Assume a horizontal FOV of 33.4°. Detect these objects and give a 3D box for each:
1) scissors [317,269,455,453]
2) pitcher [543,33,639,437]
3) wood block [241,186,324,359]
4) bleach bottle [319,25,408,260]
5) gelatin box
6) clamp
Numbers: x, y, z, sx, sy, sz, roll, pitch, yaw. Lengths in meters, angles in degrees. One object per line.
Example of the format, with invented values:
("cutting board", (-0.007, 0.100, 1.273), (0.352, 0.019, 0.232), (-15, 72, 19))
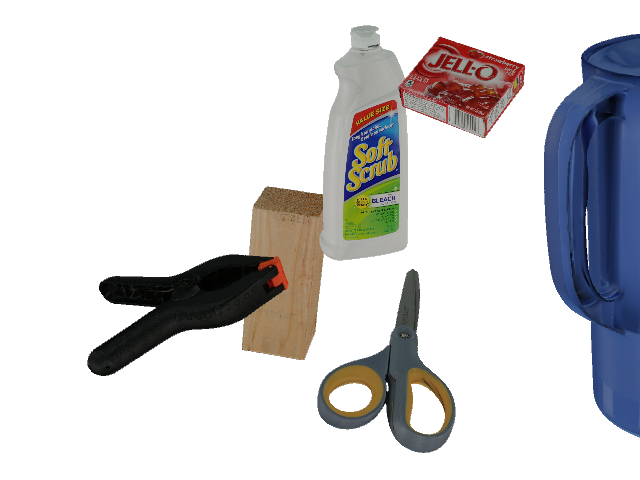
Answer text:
("scissors", (0.039, 0.073, 0.730), (0.096, 0.016, 0.202), (1, 30, -8))
("pitcher", (0.215, 0.001, 0.647), (0.149, 0.243, 0.144), (2, 22, 16))
("wood block", (-0.047, 0.043, 1.432), (0.090, 0.206, 0.090), (9, 23, 6))
("bleach bottle", (0.045, -0.107, 1.168), (0.102, 0.251, 0.068), (-8, 25, -10))
("gelatin box", (0.126, -0.139, 0.952), (0.089, 0.073, 0.030), (26, -29, 26))
("clamp", (-0.113, 0.056, 0.871), (0.171, 0.039, 0.120), (-14, 38, 13))
